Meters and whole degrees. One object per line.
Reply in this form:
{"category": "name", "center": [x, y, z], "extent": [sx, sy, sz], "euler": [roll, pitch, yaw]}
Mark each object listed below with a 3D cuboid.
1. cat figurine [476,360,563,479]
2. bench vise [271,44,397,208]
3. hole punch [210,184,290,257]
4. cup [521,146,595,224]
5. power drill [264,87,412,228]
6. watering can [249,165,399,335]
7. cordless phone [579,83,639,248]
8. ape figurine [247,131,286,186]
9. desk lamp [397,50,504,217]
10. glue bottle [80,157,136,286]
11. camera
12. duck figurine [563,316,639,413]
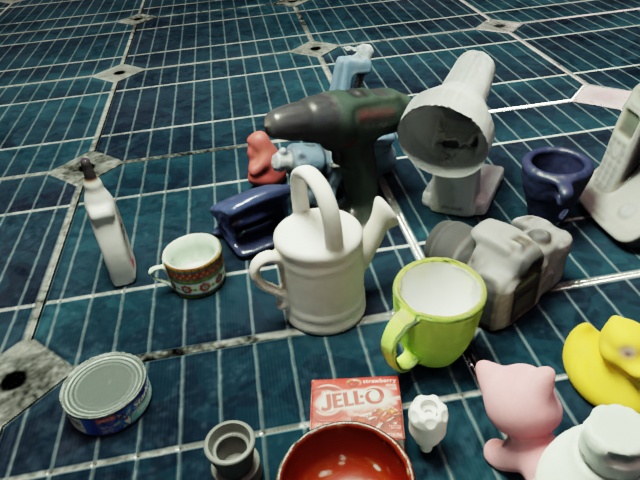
{"category": "cat figurine", "center": [0.180, 0.160, 0.477], "extent": [0.067, 0.118, 0.127], "euler": [-13, 37, -11]}
{"category": "bench vise", "center": [0.031, -0.163, 0.844], "extent": [0.121, 0.220, 0.208], "euler": [24, 45, 33]}
{"category": "hole punch", "center": [-0.097, -0.043, 0.805], "extent": [0.109, 0.091, 0.100], "euler": [-23, 40, -23]}
{"category": "cup", "center": [0.319, -0.061, 0.778], "extent": [0.091, 0.095, 0.118], "euler": [1, 37, 8]}
{"category": "power drill", "center": [0.034, -0.108, 0.779], "extent": [0.230, 0.209, 0.075], "euler": [-28, 42, -28]}
{"category": "watering can", "center": [0.005, 0.001, 0.647], "extent": [0.100, 0.194, 0.173], "euler": [27, 47, 36]}
{"category": "cordless phone", "center": [0.416, -0.097, 0.740], "extent": [0.094, 0.185, 0.147], "euler": [-9, 37, -5]}
{"category": "ape figurine", "center": [-0.094, -0.134, 0.927], "extent": [0.076, 0.092, 0.078], "euler": [11, 39, 21]}
{"category": "desk lamp", "center": [0.192, -0.140, 0.799], "extent": [0.117, 0.214, 0.203], "euler": [13, 40, 23]}
{"category": "glue bottle", "center": [-0.275, -0.027, 0.735], "extent": [0.037, 0.173, 0.078], "euler": [-17, 38, -16]}
{"category": "camera", "center": [0.205, 0.014, 0.686], "extent": [0.143, 0.101, 0.136], "euler": [-29, 43, -29]}
{"category": "duck figurine", "center": [0.288, 0.111, 0.558], "extent": [0.077, 0.086, 0.104], "euler": [-14, 37, -12]}
